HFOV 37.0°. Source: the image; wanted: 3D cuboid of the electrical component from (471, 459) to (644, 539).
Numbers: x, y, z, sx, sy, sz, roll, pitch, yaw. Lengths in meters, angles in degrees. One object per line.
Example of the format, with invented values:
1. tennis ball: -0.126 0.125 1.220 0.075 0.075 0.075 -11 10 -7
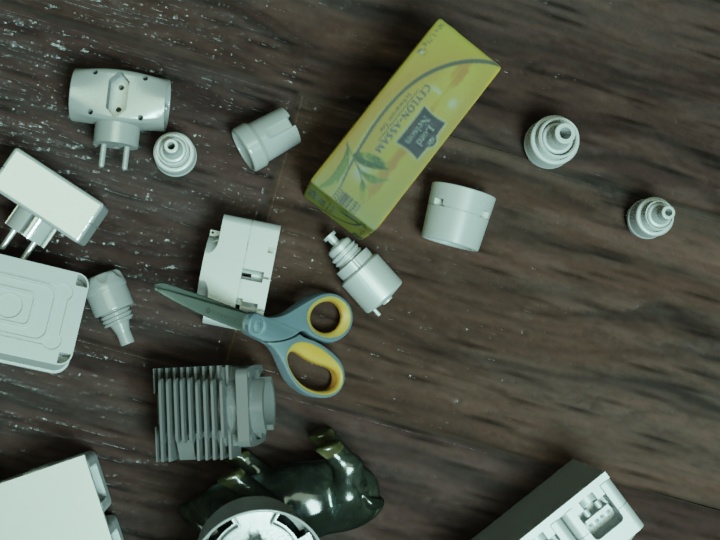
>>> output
1. electrical component: 0.147 0.229 0.876 0.150 0.089 0.061 -37 91 -7

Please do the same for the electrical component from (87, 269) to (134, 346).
1. electrical component: -0.202 0.032 0.882 0.035 0.035 0.061 -22 91 -6

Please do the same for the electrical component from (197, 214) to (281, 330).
1. electrical component: -0.101 0.003 0.885 0.056 0.050 0.089 11 86 -5

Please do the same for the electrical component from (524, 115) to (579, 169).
1. electrical component: 0.165 -0.110 0.912 0.043 0.062 0.043 0 86 -6

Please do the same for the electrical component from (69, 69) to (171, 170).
1. electrical component: -0.199 -0.122 0.887 0.077 0.043 0.079 6 86 -5

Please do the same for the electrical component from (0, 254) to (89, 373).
1. electrical component: -0.278 0.032 0.846 0.113 0.057 0.078 15 74 -18

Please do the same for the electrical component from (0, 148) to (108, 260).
1. electrical component: -0.262 -0.043 0.875 0.083 0.047 0.075 34 84 -5

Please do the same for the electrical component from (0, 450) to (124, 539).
1. electrical component: -0.287 0.223 0.849 0.186 0.060 0.105 -18 88 -6

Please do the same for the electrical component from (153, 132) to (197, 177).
1. electrical component: -0.152 -0.096 0.880 0.035 0.061 0.035 0 87 -6

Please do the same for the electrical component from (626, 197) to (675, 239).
1. electrical component: 0.252 -0.046 0.917 0.035 0.061 0.035 0 86 -6

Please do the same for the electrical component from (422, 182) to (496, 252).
1. electrical component: 0.081 -0.044 0.905 0.055 0.055 0.047 15 89 -4

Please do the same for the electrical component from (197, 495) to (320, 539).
1. electrical component: -0.077 0.217 0.800 0.099 0.064 0.099 -1 94 -10

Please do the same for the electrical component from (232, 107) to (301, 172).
1. electrical component: -0.078 -0.110 0.901 0.046 0.040 0.040 -31 90 -12

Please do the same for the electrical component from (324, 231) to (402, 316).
1. electrical component: 0.000 0.000 0.900 0.040 0.040 0.078 -42 91 -6
